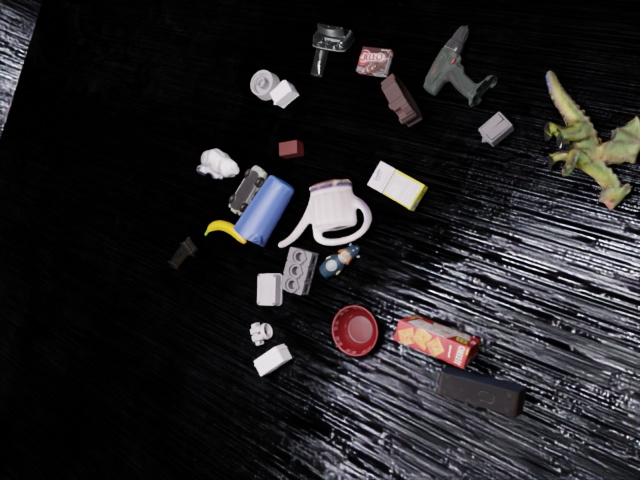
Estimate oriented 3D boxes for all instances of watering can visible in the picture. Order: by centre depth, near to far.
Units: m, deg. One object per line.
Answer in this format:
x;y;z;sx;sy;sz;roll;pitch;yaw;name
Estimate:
0.005;-0.088;1.754;0.346;0.103;0.226;-9;79;20;watering can

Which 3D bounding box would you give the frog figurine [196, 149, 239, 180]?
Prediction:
-0.371;-0.293;1.951;0.158;0.135;0.125;-11;50;44;frog figurine

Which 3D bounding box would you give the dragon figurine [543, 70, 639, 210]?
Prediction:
0.767;-0.288;1.430;0.242;0.121;0.412;-2;84;9;dragon figurine
